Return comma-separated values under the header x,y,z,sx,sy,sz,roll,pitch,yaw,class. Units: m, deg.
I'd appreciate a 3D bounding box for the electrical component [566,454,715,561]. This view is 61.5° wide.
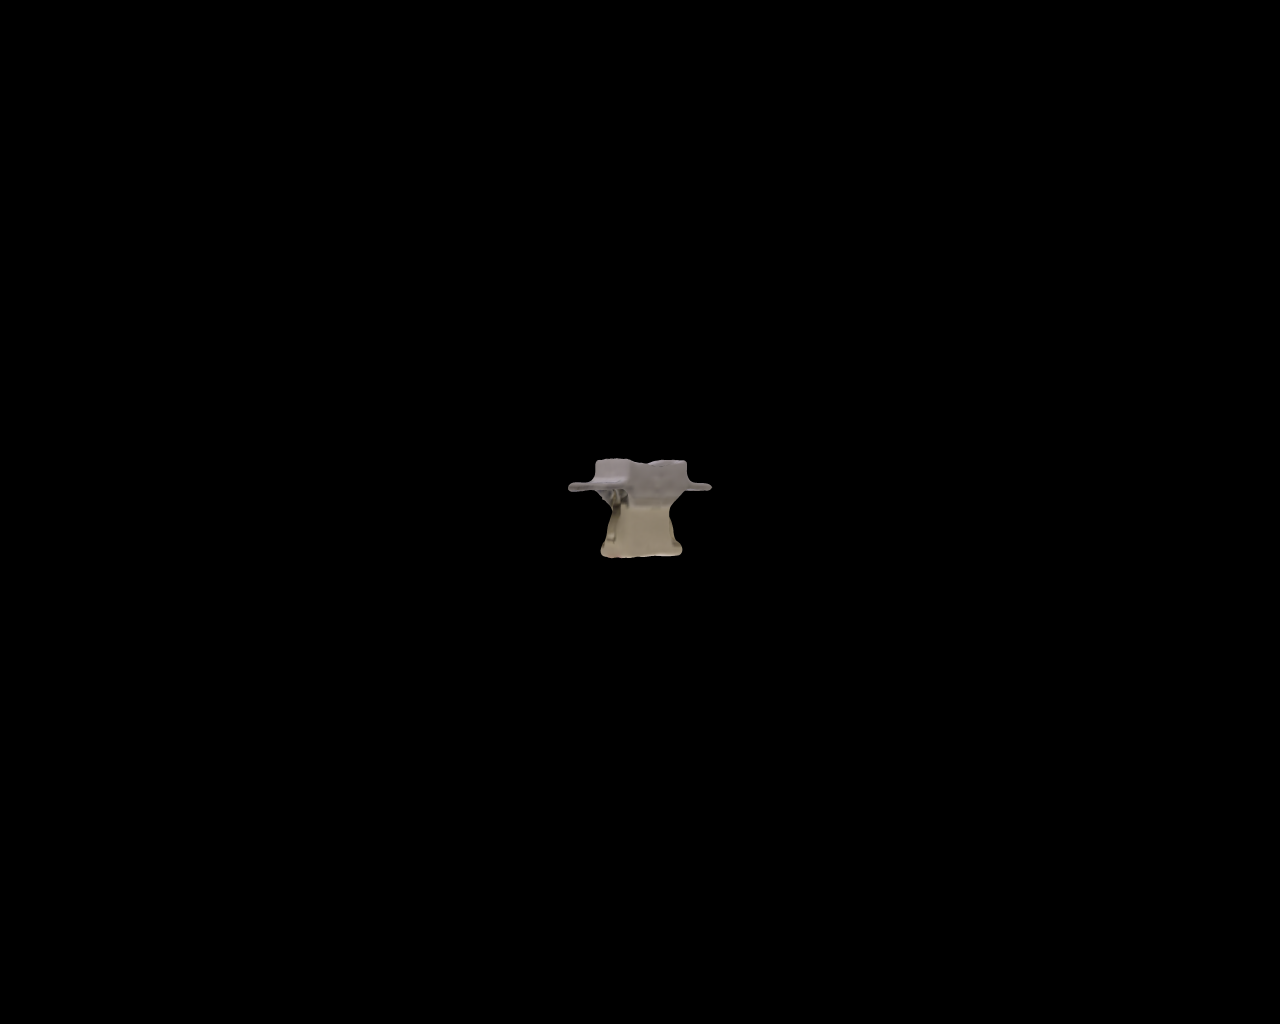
x,y,z,sx,sy,sz,roll,pitch,yaw,class
0.001,-0.003,0.650,0.081,0.063,0.042,0,0,-32,electrical component
